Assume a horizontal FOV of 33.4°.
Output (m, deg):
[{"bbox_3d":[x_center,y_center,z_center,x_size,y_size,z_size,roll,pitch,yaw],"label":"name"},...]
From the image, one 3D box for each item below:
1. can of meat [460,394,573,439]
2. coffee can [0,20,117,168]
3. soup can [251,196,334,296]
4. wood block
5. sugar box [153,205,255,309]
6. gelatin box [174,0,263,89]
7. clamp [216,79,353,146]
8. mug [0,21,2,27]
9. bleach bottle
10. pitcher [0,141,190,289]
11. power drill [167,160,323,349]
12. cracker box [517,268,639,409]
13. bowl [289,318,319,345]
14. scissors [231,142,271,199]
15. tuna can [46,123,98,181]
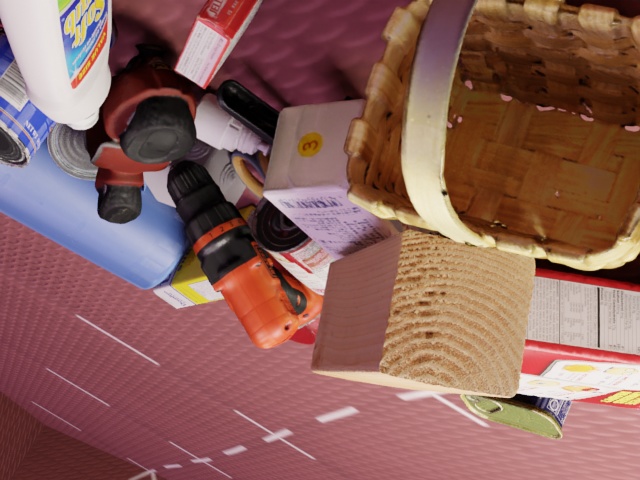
[{"bbox_3d":[0.200,0.135,1.036,0.102,0.084,0.057,11,152,38],"label":"can of meat"},{"bbox_3d":[-0.252,-0.147,0.902,0.103,0.140,0.103,25,158,11],"label":"coffee can"},{"bbox_3d":[-0.006,0.001,0.940,0.069,0.068,0.102,13,162,34],"label":"soup can"},{"bbox_3d":[0.063,0.056,0.741,0.090,0.091,0.206,11,171,-10],"label":"wood block"},{"bbox_3d":[-0.118,0.021,1.167,0.048,0.093,0.177,39,156,-21],"label":"sugar box"},{"bbox_3d":[-0.066,-0.156,0.743,0.030,0.073,0.089,32,158,-7],"label":"gelatin box"},{"bbox_3d":[-0.001,-0.076,0.885,0.120,0.039,0.171,14,161,31],"label":"clamp"},{"bbox_3d":[-0.246,-0.214,0.808,0.081,0.093,0.117,17,131,15],"label":"mug"},{"bbox_3d":[-0.188,-0.173,0.780,0.068,0.102,0.251,23,151,10],"label":"bleach bottle"},{"bbox_3d":[-0.248,-0.056,1.134,0.242,0.145,0.149,34,170,-22],"label":"pitcher"},{"bbox_3d":[-0.063,0.016,0.991,0.184,0.057,0.187,60,-168,12],"label":"power drill"},{"bbox_3d":[0.197,0.079,0.845,0.213,0.072,0.164,8,162,-11],"label":"cracker box"},{"bbox_3d":[-0.032,0.073,1.225,0.162,0.055,0.162,25,157,11],"label":"bowl"},{"bbox_3d":[-0.028,-0.018,1.025,0.096,0.016,0.201,22,146,39],"label":"scissors"},{"bbox_3d":[-0.222,-0.101,1.035,0.086,0.086,0.034,41,-163,-27],"label":"tuna can"}]
